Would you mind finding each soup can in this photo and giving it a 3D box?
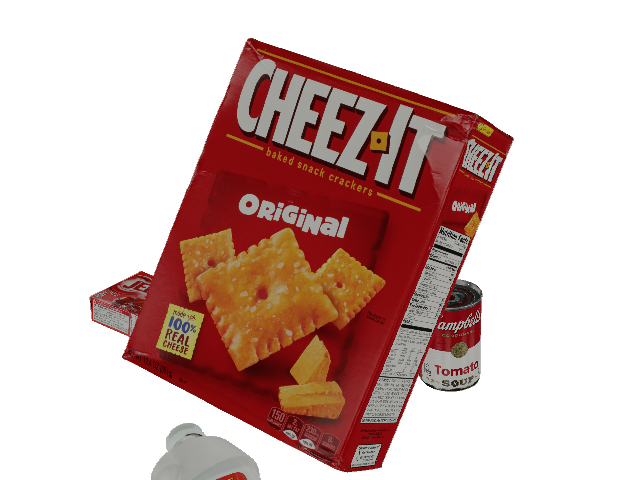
[{"bbox_3d":[0.138,0.101,1.139,0.068,0.102,0.068,-2,24,1],"label":"soup can"}]

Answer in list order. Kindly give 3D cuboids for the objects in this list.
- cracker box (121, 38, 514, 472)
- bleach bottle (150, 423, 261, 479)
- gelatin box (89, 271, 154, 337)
[{"bbox_3d":[-0.006,0.006,0.636,0.164,0.214,0.072,23,4,28],"label":"cracker box"},{"bbox_3d":[-0.069,0.214,0.716,0.102,0.068,0.251,-14,33,-15],"label":"bleach bottle"},{"bbox_3d":[-0.161,0.064,1.009,0.089,0.030,0.073,19,28,28],"label":"gelatin box"}]
